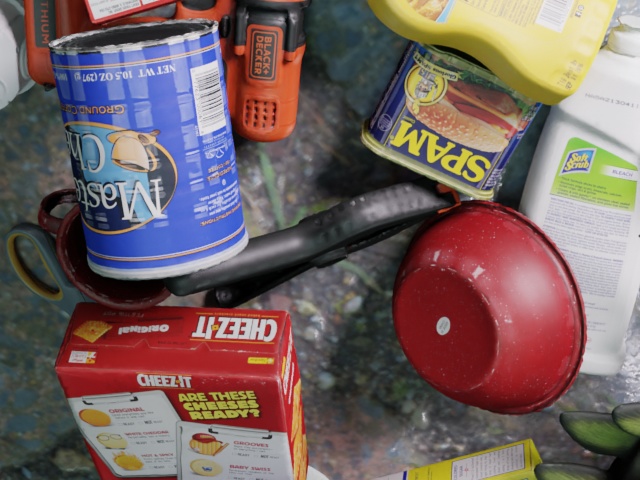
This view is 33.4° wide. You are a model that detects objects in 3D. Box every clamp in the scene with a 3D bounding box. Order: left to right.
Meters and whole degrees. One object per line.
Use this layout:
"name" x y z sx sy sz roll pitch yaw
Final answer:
"clamp" -0.005 0.001 0.751 0.210 0.164 0.036 -23 82 11

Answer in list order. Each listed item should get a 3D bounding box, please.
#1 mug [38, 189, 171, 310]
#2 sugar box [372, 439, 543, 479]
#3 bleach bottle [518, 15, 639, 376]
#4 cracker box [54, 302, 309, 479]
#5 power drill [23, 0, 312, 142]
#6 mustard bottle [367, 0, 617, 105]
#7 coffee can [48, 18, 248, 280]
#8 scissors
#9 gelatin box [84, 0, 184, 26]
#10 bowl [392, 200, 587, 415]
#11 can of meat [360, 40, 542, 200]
"mug" -0.147 -0.012 0.783 0.117 0.081 0.093 12 120 1
"sugar box" 0.112 0.235 0.913 0.176 0.048 0.093 -17 116 21
"bleach bottle" 0.193 -0.029 0.740 0.102 0.068 0.251 11 118 2
"cracker box" -0.097 0.139 0.837 0.164 0.072 0.214 2 138 6
"power drill" -0.099 -0.161 0.705 0.187 0.057 0.184 7 115 5
"mustard bottle" 0.085 -0.164 0.665 0.191 0.058 0.096 24 82 -5
"coffee can" -0.104 -0.058 0.659 0.103 0.102 0.140 -3 109 9
"scissors" -0.173 0.060 0.867 0.096 0.016 0.201 -28 113 21
"gelatin box" -0.116 -0.184 0.653 0.073 0.030 0.089 -14 106 9
"bowl" 0.104 0.056 0.754 0.162 0.055 0.162 17 115 41
"can of meat" 0.091 -0.088 0.723 0.102 0.057 0.084 24 117 -7
